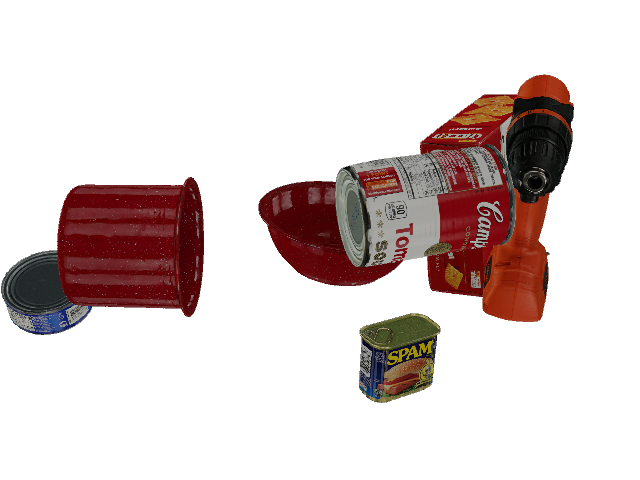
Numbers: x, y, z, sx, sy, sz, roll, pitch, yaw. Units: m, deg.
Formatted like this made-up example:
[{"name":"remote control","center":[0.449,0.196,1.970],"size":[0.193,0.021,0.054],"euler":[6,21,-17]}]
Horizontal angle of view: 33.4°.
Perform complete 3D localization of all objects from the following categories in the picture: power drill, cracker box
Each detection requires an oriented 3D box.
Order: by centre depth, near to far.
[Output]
[{"name":"power drill","center":[0.176,-0.028,0.899],"size":[0.057,0.188,0.184],"euler":[11,31,11]},{"name":"cracker box","center":[0.176,-0.056,1.150],"size":[0.072,0.164,0.213],"euler":[3,21,26]}]

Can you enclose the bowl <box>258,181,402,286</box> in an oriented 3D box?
[{"name":"bowl","center":[0.019,-0.001,1.016],"size":[0.162,0.055,0.162],"euler":[6,24,-3]}]

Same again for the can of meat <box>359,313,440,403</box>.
[{"name":"can of meat","center":[0.098,0.149,1.345],"size":[0.101,0.084,0.058],"euler":[-13,29,-29]}]

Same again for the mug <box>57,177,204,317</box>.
[{"name":"mug","center":[-0.125,0.004,0.725],"size":[0.081,0.093,0.117],"euler":[1,0,4]}]

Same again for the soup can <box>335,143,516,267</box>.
[{"name":"soup can","center":[0.067,-0.023,0.697],"size":[0.102,0.068,0.068],"euler":[-9,2,-13]}]

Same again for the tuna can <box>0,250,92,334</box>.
[{"name":"tuna can","center":[-0.265,0.051,1.042],"size":[0.086,0.034,0.086],"euler":[-2,43,1]}]
